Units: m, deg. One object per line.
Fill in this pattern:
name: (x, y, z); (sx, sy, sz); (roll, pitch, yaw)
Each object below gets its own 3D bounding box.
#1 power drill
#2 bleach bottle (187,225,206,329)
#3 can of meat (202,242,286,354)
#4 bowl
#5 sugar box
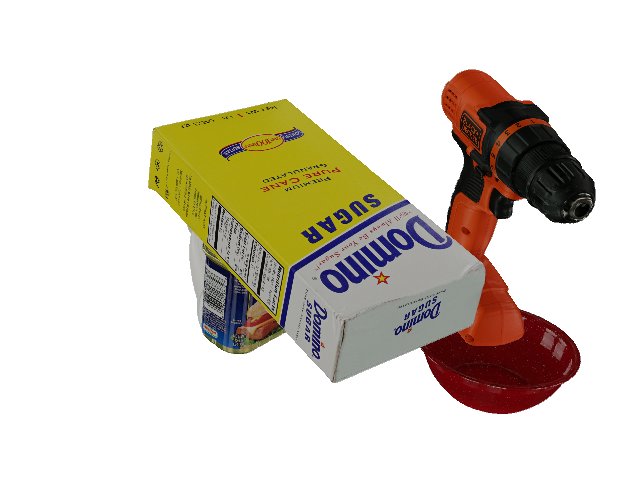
power drill: (0.137, -0.014, 0.810); (0.057, 0.188, 0.184); (-5, 35, -18)
bleach bottle: (-0.108, 0.016, 1.198); (0.102, 0.068, 0.251); (-6, 27, -15)
can of meat: (-0.050, 0.035, 0.873); (0.058, 0.084, 0.101); (29, 36, 32)
bowl: (0.171, 0.123, 1.055); (0.162, 0.055, 0.162); (5, 26, -2)
sugar box: (-0.007, -0.009, 0.554); (0.093, 0.048, 0.176); (-19, 43, -33)
